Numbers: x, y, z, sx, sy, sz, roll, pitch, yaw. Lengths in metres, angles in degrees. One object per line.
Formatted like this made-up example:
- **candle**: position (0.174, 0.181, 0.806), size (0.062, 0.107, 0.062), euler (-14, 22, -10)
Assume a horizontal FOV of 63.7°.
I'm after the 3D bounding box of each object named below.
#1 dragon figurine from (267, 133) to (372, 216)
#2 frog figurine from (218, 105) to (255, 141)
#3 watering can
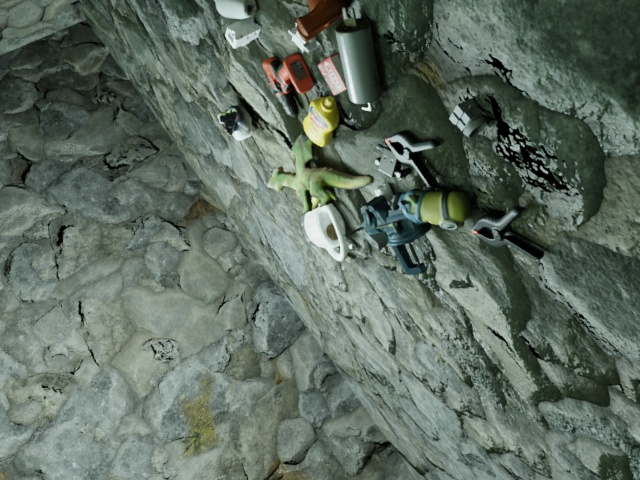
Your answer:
- **dragon figurine**: position (-0.020, -0.216, 1.596), size (0.405, 0.123, 0.243), euler (-23, 88, 43)
- **frog figurine**: position (-0.299, -0.440, 1.974), size (0.139, 0.122, 0.159), euler (35, -171, 27)
- **watering can**: position (0.005, -0.090, 1.782), size (0.223, 0.105, 0.347), euler (-13, 97, 67)
